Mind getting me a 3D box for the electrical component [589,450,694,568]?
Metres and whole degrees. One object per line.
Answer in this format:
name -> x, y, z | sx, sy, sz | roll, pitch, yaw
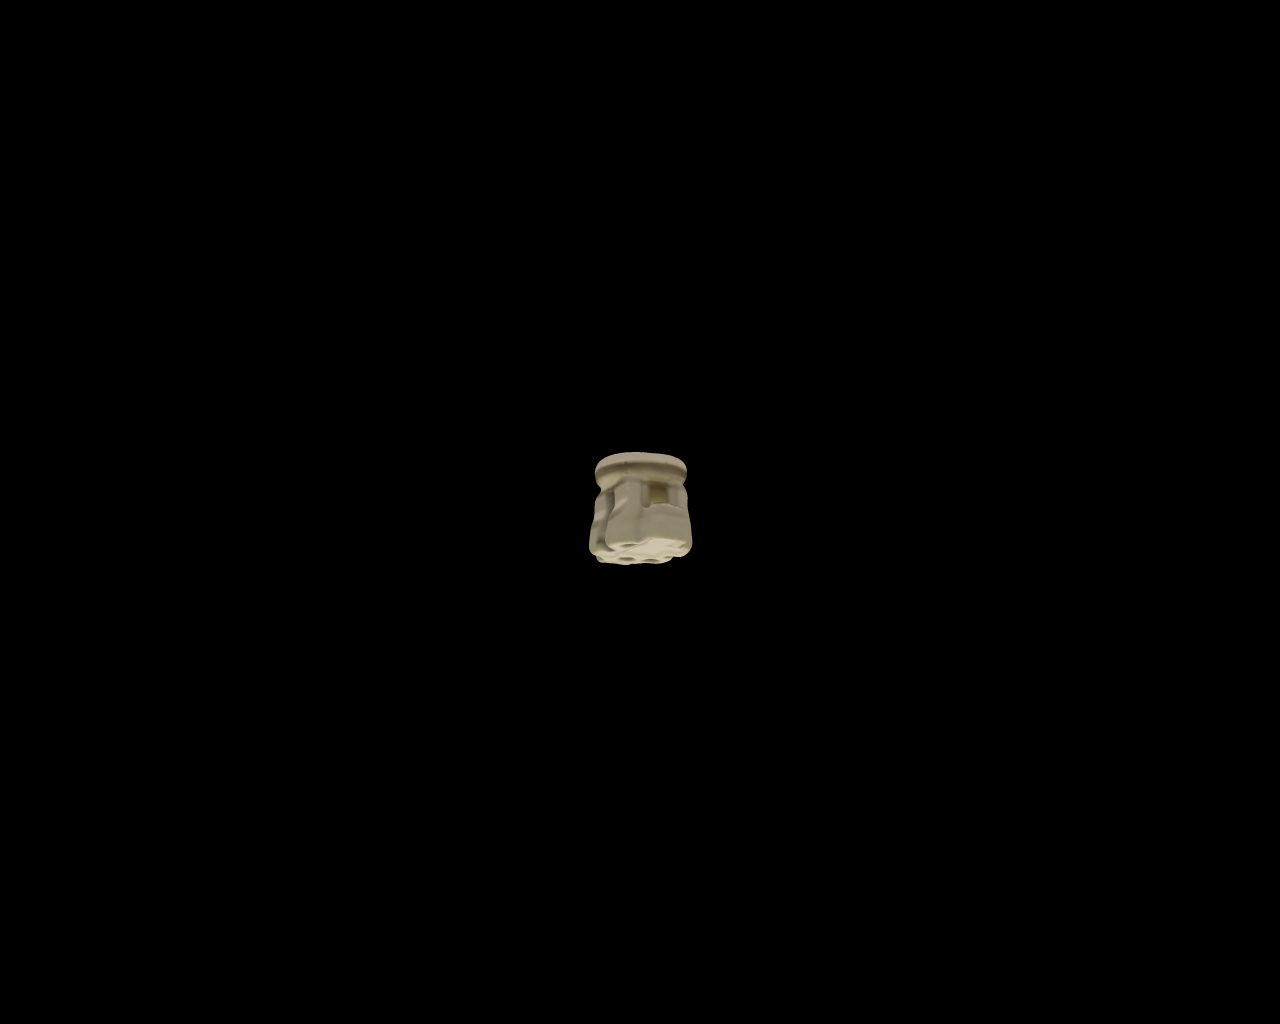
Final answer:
electrical component -> 0.001, -0.003, 0.650 | 0.058, 0.057, 0.078 | 8, -18, -27
